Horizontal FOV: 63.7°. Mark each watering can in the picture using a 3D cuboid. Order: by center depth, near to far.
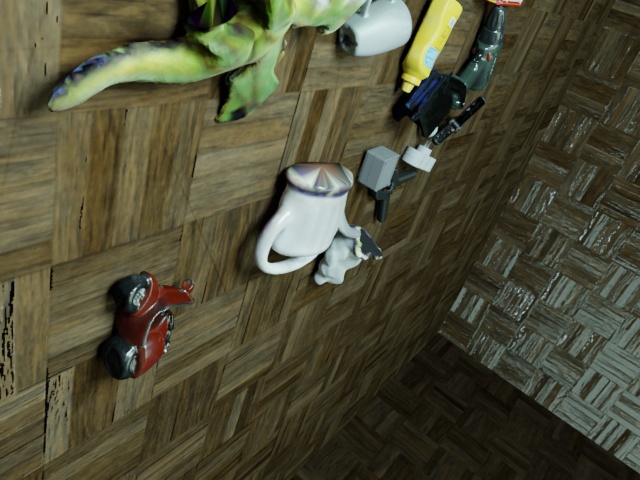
[{"bbox_3d":[0.003,-0.050,1.001,0.351,0.105,0.220,-21,137,-51],"label":"watering can"}]

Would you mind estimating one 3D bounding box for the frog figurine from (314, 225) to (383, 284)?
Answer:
[{"bbox_3d":[0.049,0.036,1.237,0.158,0.123,0.139,-28,180,30],"label":"frog figurine"}]

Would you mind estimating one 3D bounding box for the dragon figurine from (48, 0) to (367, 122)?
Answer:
[{"bbox_3d":[-0.102,-0.220,0.624,0.414,0.123,0.238,-40,161,-14],"label":"dragon figurine"}]
